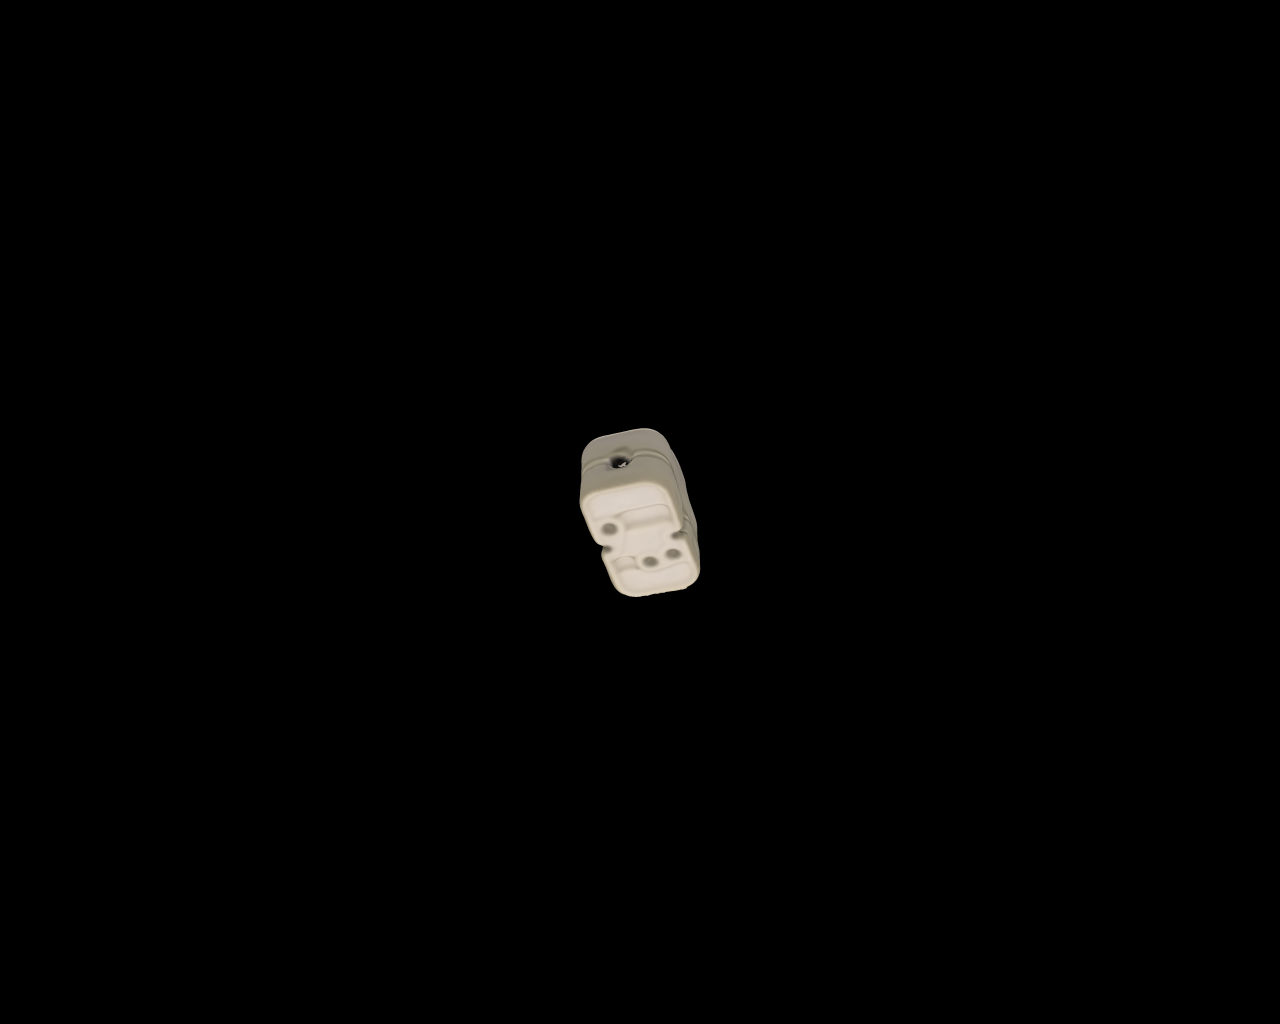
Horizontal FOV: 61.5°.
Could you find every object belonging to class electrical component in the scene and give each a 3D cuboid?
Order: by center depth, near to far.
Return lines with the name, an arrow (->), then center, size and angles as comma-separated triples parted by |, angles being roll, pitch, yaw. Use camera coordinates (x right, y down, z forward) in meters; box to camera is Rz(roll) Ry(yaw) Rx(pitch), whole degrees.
electrical component -> 0.001, -0.003, 0.650 | 0.054, 0.059, 0.095 | -11, -47, 11
